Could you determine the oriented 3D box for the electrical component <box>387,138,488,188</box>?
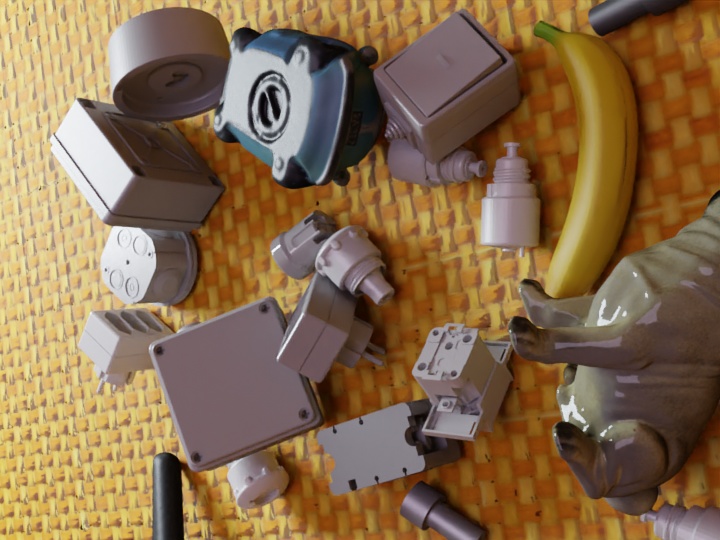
[{"bbox_3d":[0.056,-0.079,0.779,0.078,0.040,0.040,16,100,37],"label":"electrical component"}]

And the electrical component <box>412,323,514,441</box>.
[{"bbox_3d":[0.070,0.075,0.747,0.042,0.063,0.081,0,50,37],"label":"electrical component"}]

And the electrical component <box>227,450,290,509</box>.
[{"bbox_3d":[-0.091,0.163,0.893,0.048,0.048,0.062,-51,55,26],"label":"electrical component"}]

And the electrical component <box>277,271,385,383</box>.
[{"bbox_3d":[-0.015,0.050,0.820,0.076,0.083,0.047,28,112,-6],"label":"electrical component"}]

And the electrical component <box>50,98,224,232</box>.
[{"bbox_3d":[-0.192,-0.089,0.927,0.108,0.109,0.056,50,115,26],"label":"electrical component"}]

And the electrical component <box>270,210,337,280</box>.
[{"bbox_3d":[-0.042,-0.021,0.856,0.046,0.040,0.040,-38,68,25],"label":"electrical component"}]

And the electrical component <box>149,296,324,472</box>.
[{"bbox_3d":[-0.097,0.092,0.857,0.109,0.056,0.108,-22,77,0],"label":"electrical component"}]

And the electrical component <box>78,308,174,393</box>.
[{"bbox_3d":[-0.217,0.079,0.975,0.047,0.066,0.076,37,113,31],"label":"electrical component"}]

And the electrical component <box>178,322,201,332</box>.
[{"bbox_3d":[-0.133,0.076,0.927,0.065,0.044,0.044,49,118,32],"label":"electrical component"}]

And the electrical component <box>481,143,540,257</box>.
[{"bbox_3d":[0.104,-0.048,0.742,0.040,0.040,0.078,3,92,38],"label":"electrical component"}]

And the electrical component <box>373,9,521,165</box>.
[{"bbox_3d":[0.055,-0.124,0.741,0.096,0.061,0.061,-36,65,-4],"label":"electrical component"}]

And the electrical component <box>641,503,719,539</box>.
[{"bbox_3d":[0.211,0.164,0.661,0.078,0.040,0.040,18,101,36],"label":"electrical component"}]

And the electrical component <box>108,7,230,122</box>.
[{"bbox_3d":[-0.159,-0.178,0.905,0.108,0.108,0.060,-28,68,34],"label":"electrical component"}]

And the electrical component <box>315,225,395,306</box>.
[{"bbox_3d":[0.000,0.000,0.822,0.062,0.048,0.048,47,117,19],"label":"electrical component"}]

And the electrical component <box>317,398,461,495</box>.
[{"bbox_3d":[0.023,0.129,0.796,0.089,0.056,0.050,-24,76,35],"label":"electrical component"}]

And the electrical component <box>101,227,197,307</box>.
[{"bbox_3d":[-0.188,-0.007,0.961,0.080,0.051,0.080,0,91,38],"label":"electrical component"}]
